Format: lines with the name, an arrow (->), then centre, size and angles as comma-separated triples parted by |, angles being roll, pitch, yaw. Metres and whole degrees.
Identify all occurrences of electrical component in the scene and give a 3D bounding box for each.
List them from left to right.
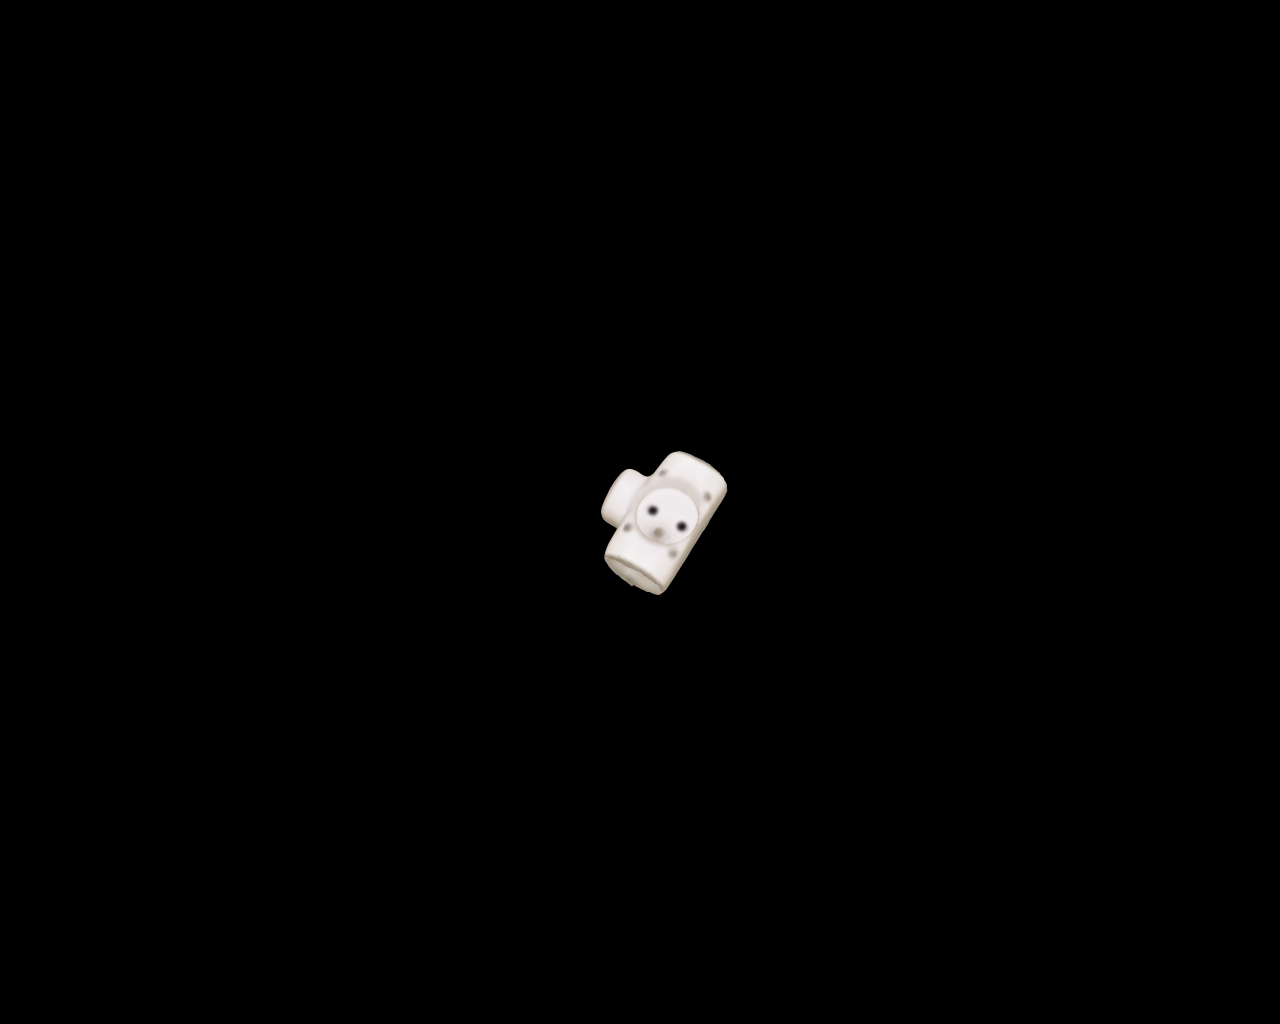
electrical component -> 0.001, -0.003, 0.650 | 0.079, 0.077, 0.044 | 30, -15, 9
